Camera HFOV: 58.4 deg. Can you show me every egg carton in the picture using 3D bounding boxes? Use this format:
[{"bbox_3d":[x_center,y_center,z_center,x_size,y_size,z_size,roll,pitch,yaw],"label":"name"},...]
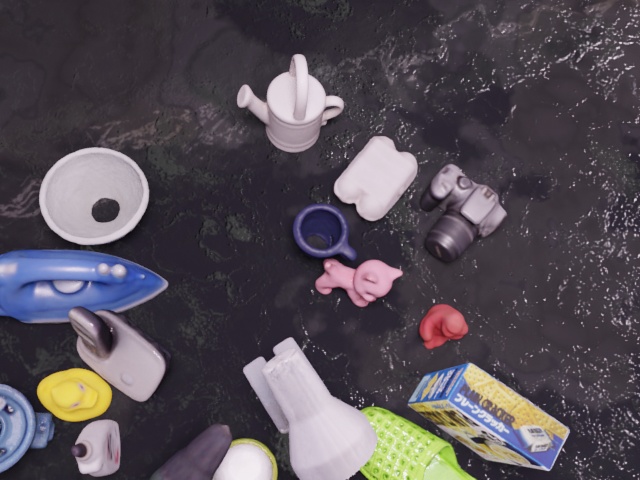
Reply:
[{"bbox_3d":[0.101,-0.109,1.014,0.107,0.069,0.150,36,72,5],"label":"egg carton"}]

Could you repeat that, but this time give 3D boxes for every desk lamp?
[{"bbox_3d":[-0.024,0.238,0.816,0.118,0.213,0.203,-33,79,-15],"label":"desk lamp"}]

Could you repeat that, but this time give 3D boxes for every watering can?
[{"bbox_3d":[-0.048,-0.232,0.969,0.173,0.194,0.101,-23,77,-13],"label":"watering can"}]

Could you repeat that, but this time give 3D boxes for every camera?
[{"bbox_3d":[0.234,-0.041,0.993,0.143,0.101,0.137,40,73,6],"label":"camera"}]

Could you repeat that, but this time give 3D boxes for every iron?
[{"bbox_3d":[-0.371,0.056,0.869,0.258,0.141,0.118,-2,73,-7],"label":"iron"}]

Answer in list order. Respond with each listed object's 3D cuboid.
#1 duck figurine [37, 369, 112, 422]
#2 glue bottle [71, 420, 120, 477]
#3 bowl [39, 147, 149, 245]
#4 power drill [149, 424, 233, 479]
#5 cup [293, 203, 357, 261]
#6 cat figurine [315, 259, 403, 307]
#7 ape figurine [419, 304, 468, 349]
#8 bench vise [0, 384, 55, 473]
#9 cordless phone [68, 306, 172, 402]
[{"bbox_3d":[-0.369,0.227,0.845,0.104,0.086,0.077,13,72,-2],"label":"duck figurine"},{"bbox_3d":[-0.311,0.288,0.788,0.037,0.173,0.078,-9,74,-9],"label":"glue bottle"},{"bbox_3d":[-0.362,-0.062,0.942,0.167,0.074,0.167,2,73,-6],"label":"bowl"},{"bbox_3d":[-0.198,0.341,0.766,0.075,0.208,0.230,38,73,6],"label":"power drill"},{"bbox_3d":[0.009,0.003,0.955,0.117,0.095,0.092,37,72,6],"label":"cup"},{"bbox_3d":[0.063,0.061,0.932,0.128,0.117,0.067,17,72,-1],"label":"cat figurine"},{"bbox_3d":[0.208,0.139,0.938,0.078,0.092,0.076,14,72,-2],"label":"ape figurine"},{"bbox_3d":[-0.485,0.260,0.751,0.207,0.219,0.121,-13,75,-10],"label":"bench vise"},{"bbox_3d":[-0.293,0.159,0.823,0.147,0.185,0.094,34,72,4],"label":"cordless phone"}]
